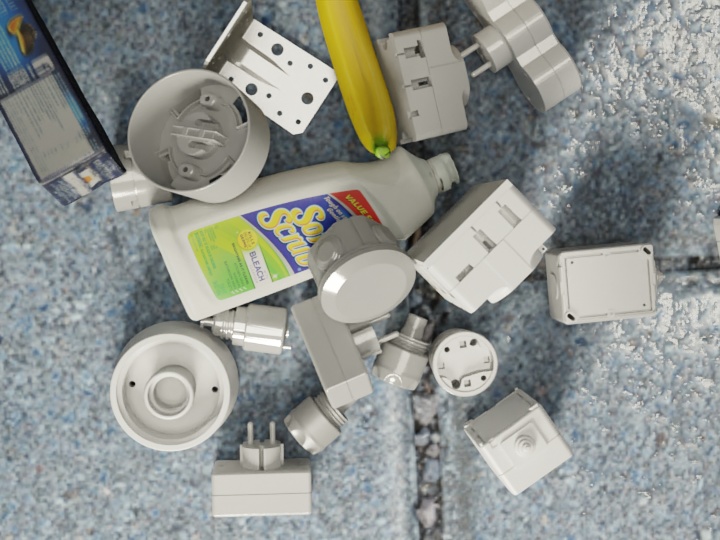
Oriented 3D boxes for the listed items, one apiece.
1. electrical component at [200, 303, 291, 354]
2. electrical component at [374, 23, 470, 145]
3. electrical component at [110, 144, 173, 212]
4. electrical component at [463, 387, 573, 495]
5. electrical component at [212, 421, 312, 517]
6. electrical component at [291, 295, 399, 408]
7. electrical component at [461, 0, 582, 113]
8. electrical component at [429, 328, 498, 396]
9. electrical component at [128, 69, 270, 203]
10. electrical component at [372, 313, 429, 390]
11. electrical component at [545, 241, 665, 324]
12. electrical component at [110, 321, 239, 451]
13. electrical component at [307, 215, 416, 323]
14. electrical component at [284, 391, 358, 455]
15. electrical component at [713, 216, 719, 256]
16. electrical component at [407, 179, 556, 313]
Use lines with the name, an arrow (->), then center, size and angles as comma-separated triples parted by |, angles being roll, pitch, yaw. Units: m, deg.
electrical component -> -0.096, 0.048, 0.913 | 0.078, 0.040, 0.040 | 8, 93, -5
electrical component -> 0.055, -0.156, 0.900 | 0.056, 0.050, 0.089 | -15, 97, -17
electrical component -> -0.182, -0.079, 0.893 | 0.047, 0.055, 0.055 | -8, 94, -7
electrical component -> 0.136, 0.147, 0.908 | 0.062, 0.096, 0.061 | -35, 96, -2
electrical component -> -0.084, 0.167, 0.918 | 0.083, 0.047, 0.075 | -1, 94, -4
electrical component -> -0.006, 0.059, 0.900 | 0.076, 0.047, 0.083 | -23, 64, -4
electrical component -> 0.119, -0.192, 0.907 | 0.074, 0.052, 0.138 | -34, 95, -1
electrical component -> 0.087, 0.077, 0.924 | 0.055, 0.047, 0.055 | 0, 94, -4
electrical component -> -0.123, -0.103, 0.840 | 0.099, 0.064, 0.099 | -8, 72, 27
electrical component -> 0.039, 0.068, 0.923 | 0.043, 0.043, 0.062 | 21, 91, -5
electrical component -> 0.211, 0.009, 0.922 | 0.096, 0.061, 0.061 | -5, 94, -4
electrical component -> -0.157, 0.099, 0.902 | 0.108, 0.060, 0.108 | 0, 94, -4
electrical component -> 0.000, 0.000, 0.864 | 0.080, 0.051, 0.080 | -15, 138, -14
electrical component -> -0.030, 0.124, 0.921 | 0.062, 0.043, 0.043 | -41, 95, -2
electrical component -> 0.349, -0.028, 0.912 | 0.062, 0.096, 0.061 | -13, 94, -3
electrical component -> 0.095, -0.018, 0.867 | 0.089, 0.150, 0.061 | -45, 94, 0
